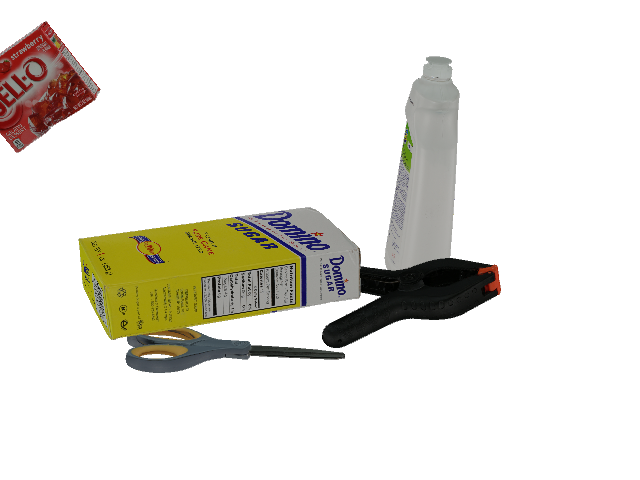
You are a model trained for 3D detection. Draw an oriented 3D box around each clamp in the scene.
[{"bbox_3d":[0.079,0.055,0.988,0.172,0.039,0.120,-7,36,17],"label":"clamp"}]

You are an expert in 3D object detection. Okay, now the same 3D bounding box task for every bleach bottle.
[{"bbox_3d":[0.118,-0.075,1.180,0.068,0.251,0.102,0,25,-10],"label":"bleach bottle"}]

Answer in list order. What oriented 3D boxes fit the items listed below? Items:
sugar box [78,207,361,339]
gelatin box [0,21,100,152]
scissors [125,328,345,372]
[{"bbox_3d":[-0.070,0.018,0.736,0.176,0.048,0.093,-11,25,-19],"label":"sugar box"},{"bbox_3d":[-0.242,-0.127,0.892,0.089,0.073,0.030,-31,22,13],"label":"gelatin box"},{"bbox_3d":[-0.086,0.104,0.960,0.202,0.016,0.096,8,18,13],"label":"scissors"}]
